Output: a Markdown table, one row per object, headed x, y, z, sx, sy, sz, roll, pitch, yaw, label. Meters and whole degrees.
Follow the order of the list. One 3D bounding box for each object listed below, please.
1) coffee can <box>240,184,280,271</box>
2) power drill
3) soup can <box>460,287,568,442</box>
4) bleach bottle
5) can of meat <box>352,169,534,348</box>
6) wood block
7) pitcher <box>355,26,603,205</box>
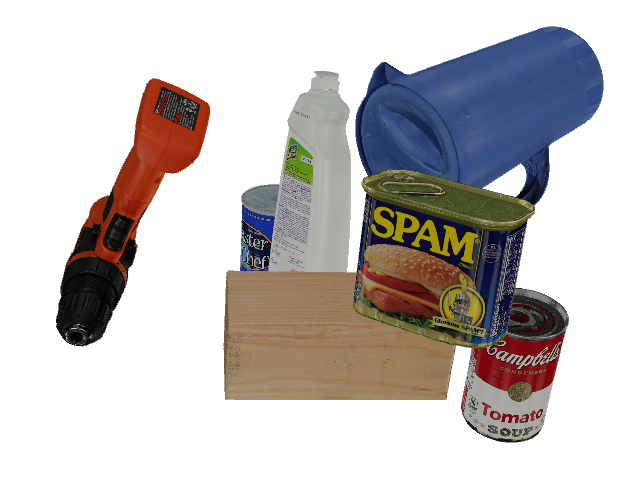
| x | y | z | sx | sy | sz | roll | pitch | yaw | label |
| --- | --- | --- | --- | --- | --- | --- | --- | --- | --- |
| -0.062 | 0.004 | 1.511 | 0.103 | 0.140 | 0.103 | 3 | 24 | -2 | coffee can |
| -0.158 | -0.025 | 0.872 | 0.057 | 0.188 | 0.184 | 24 | 31 | -17 | power drill |
| 0.149 | 0.097 | 0.831 | 0.068 | 0.102 | 0.068 | 4 | 30 | -2 | soup can |
| -0.003 | -0.062 | 1.201 | 0.067 | 0.251 | 0.103 | -8 | 23 | -40 | bleach bottle |
| 0.071 | 0.011 | 0.649 | 0.102 | 0.084 | 0.057 | 17 | 23 | 28 | can of meat |
| 0.014 | 0.089 | 0.998 | 0.206 | 0.090 | 0.091 | 1 | 30 | -7 | wood block |
| 0.166 | -0.114 | 1.035 | 0.242 | 0.149 | 0.145 | -27 | 46 | -33 | pitcher |
